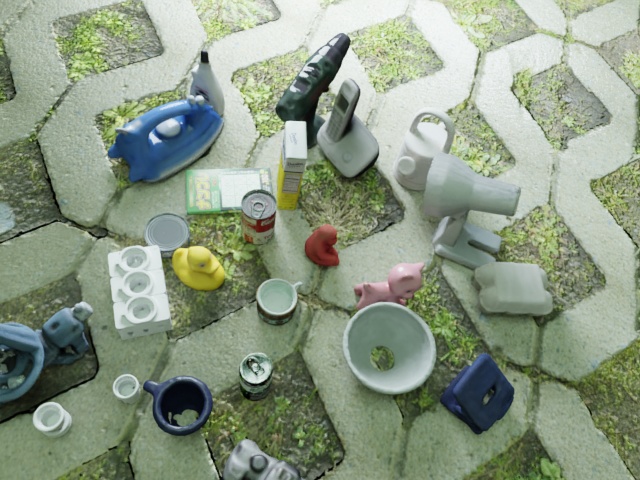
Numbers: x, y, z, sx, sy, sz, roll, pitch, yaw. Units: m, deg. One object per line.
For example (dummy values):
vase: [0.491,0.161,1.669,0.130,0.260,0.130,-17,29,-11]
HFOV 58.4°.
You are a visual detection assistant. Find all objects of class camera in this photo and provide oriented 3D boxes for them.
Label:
camera: [-0.097,0.395,0.861,0.143,0.101,0.137,30,60,10]

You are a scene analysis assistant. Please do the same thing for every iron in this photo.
iron: [-0.304,-0.231,1.173,0.259,0.141,0.118,-37,71,-25]

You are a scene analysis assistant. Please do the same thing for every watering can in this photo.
watering can: [0.220,-0.192,1.195,0.101,0.194,0.173,16,59,2]

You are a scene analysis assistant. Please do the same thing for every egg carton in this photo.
egg carton: [0.377,0.097,1.122,0.150,0.069,0.107,3,60,-7]

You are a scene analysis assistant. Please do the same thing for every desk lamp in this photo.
desk lamp: [0.286,-0.057,1.114,0.203,0.213,0.118,23,59,6]

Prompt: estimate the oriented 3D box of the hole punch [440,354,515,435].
hole punch: [0.283,0.267,0.996,0.101,0.091,0.109,40,62,15]

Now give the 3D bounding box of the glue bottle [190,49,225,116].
glue bottle: [-0.244,-0.340,1.226,0.078,0.173,0.037,25,60,7]

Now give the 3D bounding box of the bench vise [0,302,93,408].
bench vise: [-0.463,0.152,0.881,0.121,0.220,0.208,27,60,8]

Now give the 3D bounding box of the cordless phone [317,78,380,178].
cordless phone: [0.068,-0.234,1.203,0.094,0.185,0.147,-30,68,-22]

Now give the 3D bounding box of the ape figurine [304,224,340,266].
ape figurine: [0.010,0.004,1.110,0.076,0.092,0.078,16,59,1]

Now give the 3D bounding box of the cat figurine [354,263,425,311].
cat figurine: [0.134,0.083,1.066,0.128,0.118,0.067,-7,61,-12]

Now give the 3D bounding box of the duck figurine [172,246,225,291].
duck figurine: [-0.226,0.041,1.058,0.104,0.086,0.077,28,60,9]

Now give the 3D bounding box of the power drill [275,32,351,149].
power drill: [-0.016,-0.303,1.217,0.075,0.208,0.230,30,60,10]

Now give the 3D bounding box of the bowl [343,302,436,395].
bowl: [0.117,0.201,1.020,0.167,0.075,0.167,4,60,-6]

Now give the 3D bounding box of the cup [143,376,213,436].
cup: [-0.228,0.269,0.919,0.117,0.095,0.092,26,60,7]
